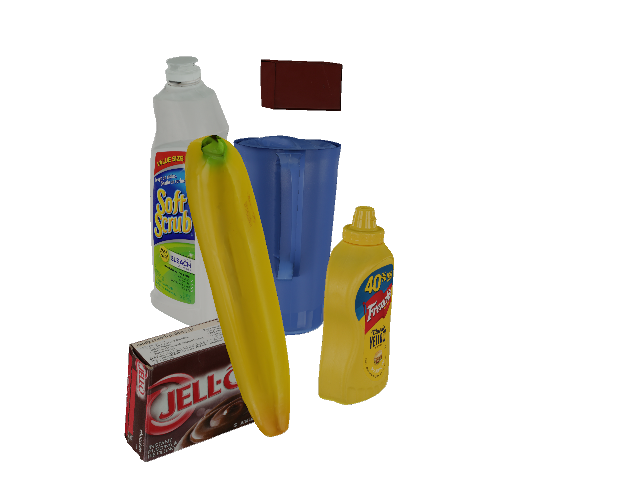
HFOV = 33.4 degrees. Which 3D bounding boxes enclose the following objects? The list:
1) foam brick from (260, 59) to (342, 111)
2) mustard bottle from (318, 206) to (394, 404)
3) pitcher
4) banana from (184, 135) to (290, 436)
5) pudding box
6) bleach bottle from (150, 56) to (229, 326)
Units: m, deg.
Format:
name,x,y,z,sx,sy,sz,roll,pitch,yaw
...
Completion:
name,x,y,z,sx,sy,sz,roll,pitch,yaw
foam brick,-0.021,-0.167,1.148,0.078,0.051,0.053,-1,12,-19
mustard bottle,0.038,0.060,1.066,0.058,0.192,0.096,11,16,31
pitcher,-0.045,-0.007,1.333,0.145,0.243,0.148,11,14,38
banana,-0.048,0.018,0.601,0.037,0.198,0.069,-8,31,6
pudding box,-0.092,0.109,0.815,0.113,0.090,0.039,-17,39,-36
bleach bottle,-0.122,-0.047,0.994,0.067,0.251,0.103,-24,32,-38
